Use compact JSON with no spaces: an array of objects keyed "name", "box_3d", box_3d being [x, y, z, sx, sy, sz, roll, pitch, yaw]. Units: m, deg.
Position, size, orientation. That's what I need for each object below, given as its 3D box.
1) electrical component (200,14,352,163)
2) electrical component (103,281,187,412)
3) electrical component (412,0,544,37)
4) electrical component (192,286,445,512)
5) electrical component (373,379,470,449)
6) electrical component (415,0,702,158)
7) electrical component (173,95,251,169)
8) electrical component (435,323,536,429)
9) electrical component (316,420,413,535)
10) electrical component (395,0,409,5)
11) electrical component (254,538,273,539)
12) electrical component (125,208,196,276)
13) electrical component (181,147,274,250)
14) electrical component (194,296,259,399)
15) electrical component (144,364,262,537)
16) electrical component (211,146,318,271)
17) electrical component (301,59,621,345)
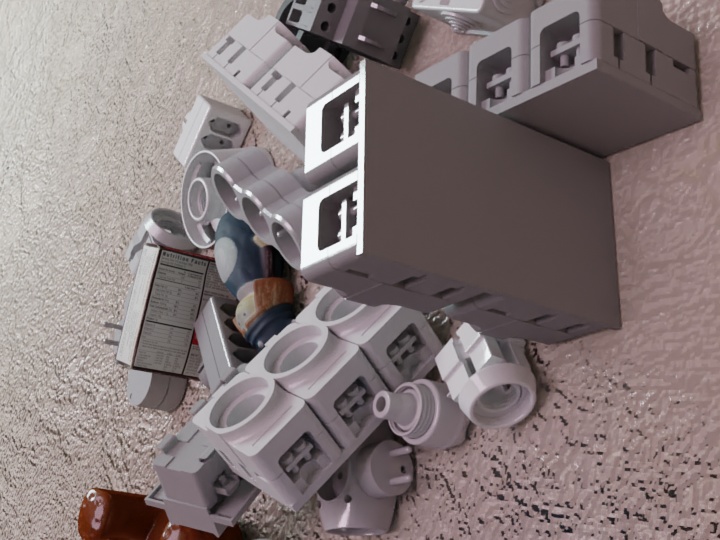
[{"name":"electrical component","box_3d":[-0.038,-0.124,0.829,0.060,0.105,0.186,-45,38,-1]},{"name":"electrical component","box_3d":[-0.215,0.067,1.041,0.052,0.074,0.138,-41,46,38]},{"name":"electrical component","box_3d":[0.089,-0.213,0.750,0.100,0.048,0.099,25,97,55]},{"name":"electrical component","box_3d":[-0.029,0.075,0.723,0.150,0.061,0.089,-44,29,-20]},{"name":"electrical component","box_3d":[0.038,0.091,0.689,0.043,0.062,0.043,-26,57,47]},{"name":"electrical component","box_3d":[0.112,-0.106,0.639,0.150,0.089,0.061,-19,62,50]},{"name":"electrical component","box_3d":[-0.151,-0.136,1.058,0.065,0.047,0.076,-64,35,15]},{"name":"electrical component","box_3d":[0.079,0.063,0.658,0.066,0.048,0.055,-54,32,27]},{"name":"electrical component","box_3d":[0.009,0.136,0.727,0.079,0.044,0.077,-24,58,48]},{"name":"electrical component","box_3d":[0.047,-0.231,0.828,0.061,0.035,0.035,-50,41,34]},{"name":"electrical component","box_3d":[-0.061,0.224,0.791,0.062,0.043,0.043,2,79,53]},{"name":"electrical component","box_3d":[-0.194,-0.024,1.063,0.057,0.058,0.078,-59,37,24]},{"name":"electrical component","box_3d":[-0.122,-0.066,0.995,0.099,0.064,0.099,2,92,53]},{"name":"electrical component","box_3d":[-0.115,0.080,0.920,0.075,0.047,0.083,-55,39,31]},{"name":"electrical component","box_3d":[-0.096,0.128,0.796,0.079,0.121,0.063,6,125,30]},{"name":"electrical component","box_3d":[-0.055,-0.060,0.882,0.138,0.074,0.052,39,151,38]},{"name":"electrical component","box_3d":[0.057,-0.029,0.599,0.060,0.186,0.105,-24,58,48]}]
